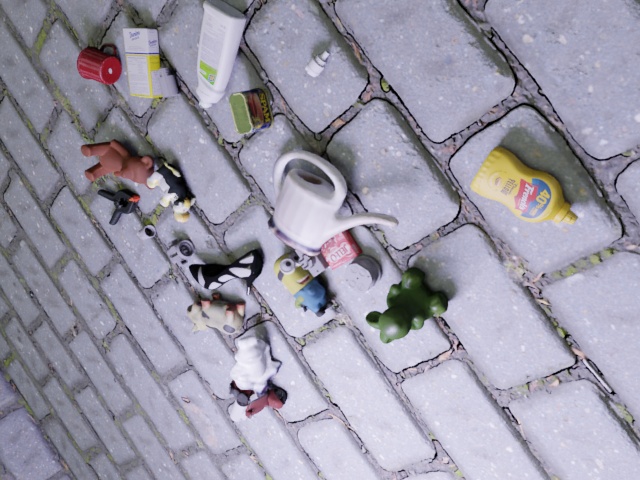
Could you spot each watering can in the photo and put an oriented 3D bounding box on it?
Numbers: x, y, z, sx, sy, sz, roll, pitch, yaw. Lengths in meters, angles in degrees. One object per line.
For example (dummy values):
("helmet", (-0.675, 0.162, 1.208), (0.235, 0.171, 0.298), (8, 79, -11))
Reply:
("watering can", (0.004, -0.059, 1.171), (0.352, 0.105, 0.220), (38, 119, 27))

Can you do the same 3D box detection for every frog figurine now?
("frog figurine", (-0.197, 0.337, 1.442), (0.123, 0.139, 0.157), (14, 140, 59))
